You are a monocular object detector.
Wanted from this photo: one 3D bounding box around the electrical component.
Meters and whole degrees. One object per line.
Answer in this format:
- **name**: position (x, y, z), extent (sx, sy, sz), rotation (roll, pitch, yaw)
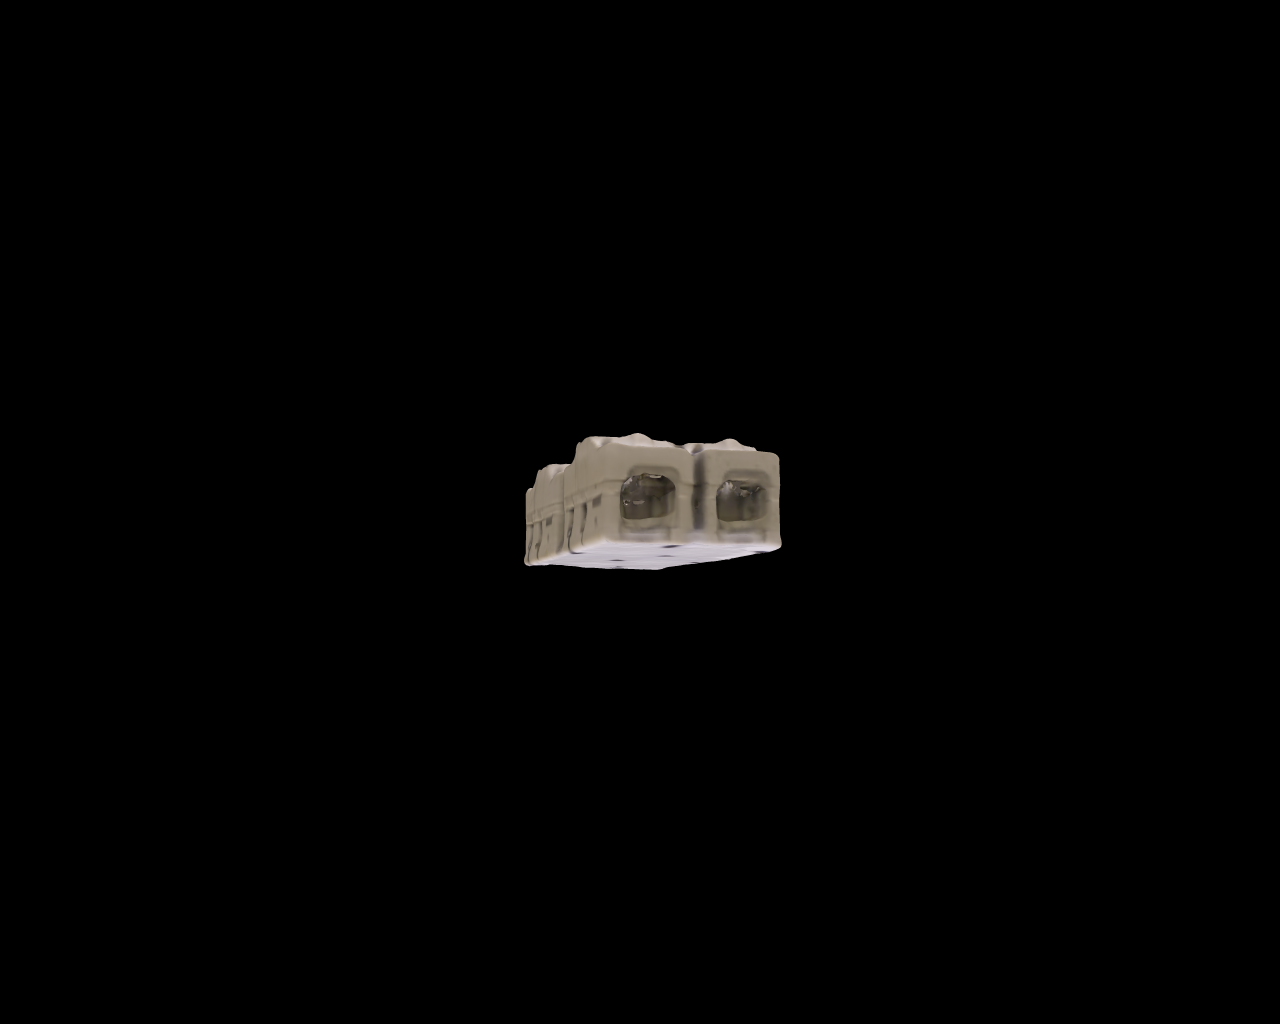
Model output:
- **electrical component**: position (0.001, -0.003, 0.650), extent (0.105, 0.060, 0.186), rotation (2, -7, -19)
